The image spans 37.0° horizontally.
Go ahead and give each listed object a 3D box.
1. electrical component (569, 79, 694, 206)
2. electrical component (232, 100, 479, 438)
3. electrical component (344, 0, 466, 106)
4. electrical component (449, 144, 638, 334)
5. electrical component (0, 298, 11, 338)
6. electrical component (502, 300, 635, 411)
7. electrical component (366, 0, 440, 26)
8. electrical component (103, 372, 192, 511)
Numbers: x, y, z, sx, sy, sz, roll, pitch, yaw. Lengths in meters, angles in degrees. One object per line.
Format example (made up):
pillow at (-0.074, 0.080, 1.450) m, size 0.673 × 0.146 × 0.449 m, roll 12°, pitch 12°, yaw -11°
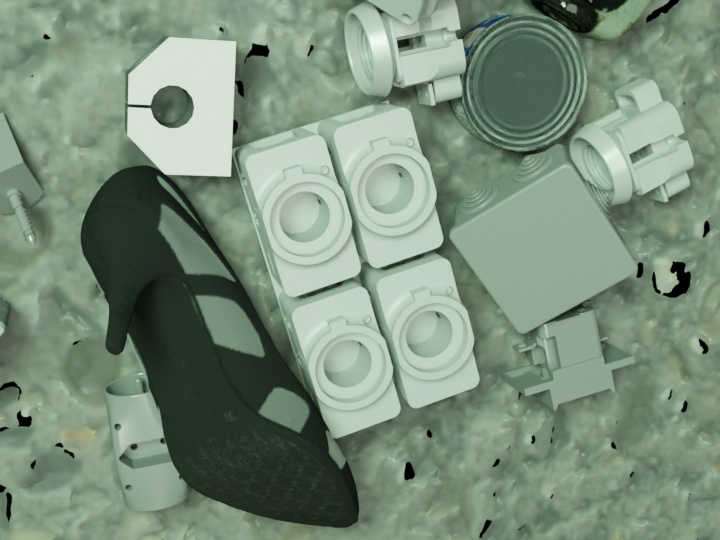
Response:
electrical component at (0.176, -0.077, 0.707) m, size 0.057 × 0.058 × 0.078 m, roll -28°, pitch 108°, yaw -10°
electrical component at (0.000, 0.000, 0.676) m, size 0.105 × 0.060 × 0.186 m, roll -19°, pitch 107°, yaw -10°
electrical component at (0.026, -0.137, 0.654) m, size 0.057 × 0.058 × 0.078 m, roll -15°, pitch 106°, yaw -14°
electrical component at (0.117, -0.021, 0.694) m, size 0.100 × 0.048 × 0.099 m, roll -31°, pitch 110°, yaw 18°
electrical component at (-0.257, 0.020, 0.613) m, size 0.096 × 0.061 × 0.061 m, roll 42°, pitch 90°, yaw -19°
electrical component at (0.140, 0.055, 0.735) m, size 0.081 × 0.042 × 0.063 m, roll -15°, pitch 104°, yaw -12°
electrical component at (0.007, -0.200, 0.599) m, size 0.113 × 0.078 × 0.057 m, roll 34°, pitch 65°, yaw 7°
electrical component at (-0.115, 0.104, 0.678) m, size 0.079 × 0.043 × 0.077 m, roll -10°, pitch 105°, yaw -12°
